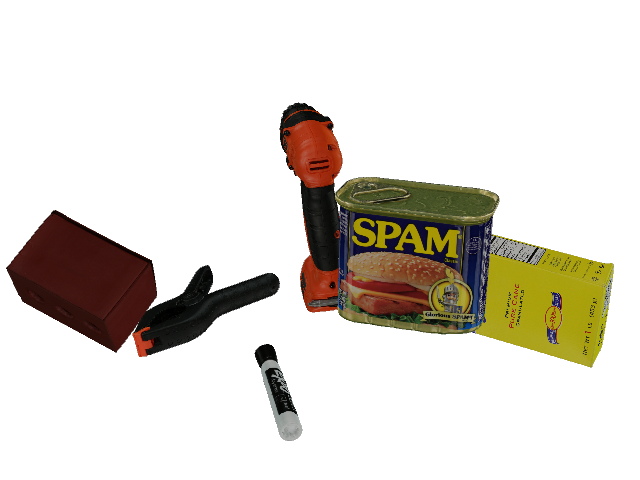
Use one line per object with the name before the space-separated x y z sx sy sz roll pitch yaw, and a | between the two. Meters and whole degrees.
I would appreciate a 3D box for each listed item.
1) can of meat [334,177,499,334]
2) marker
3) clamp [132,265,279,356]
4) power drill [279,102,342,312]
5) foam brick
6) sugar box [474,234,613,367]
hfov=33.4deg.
can of meat | 0.060 0.010 0.692 0.102 0.084 0.057 7 22 16
marker | -0.037 0.124 0.897 0.020 0.020 0.121 0 27 -15
clamp | -0.126 0.072 1.145 0.120 0.039 0.171 -6 24 35
power drill | -0.005 -0.036 1.066 0.057 0.187 0.184 -10 21 -2
foam brick | -0.154 0.027 0.698 0.078 0.051 0.053 26 -27 13
sugar box | 0.175 0.047 0.985 0.176 0.093 0.048 13 33 21
